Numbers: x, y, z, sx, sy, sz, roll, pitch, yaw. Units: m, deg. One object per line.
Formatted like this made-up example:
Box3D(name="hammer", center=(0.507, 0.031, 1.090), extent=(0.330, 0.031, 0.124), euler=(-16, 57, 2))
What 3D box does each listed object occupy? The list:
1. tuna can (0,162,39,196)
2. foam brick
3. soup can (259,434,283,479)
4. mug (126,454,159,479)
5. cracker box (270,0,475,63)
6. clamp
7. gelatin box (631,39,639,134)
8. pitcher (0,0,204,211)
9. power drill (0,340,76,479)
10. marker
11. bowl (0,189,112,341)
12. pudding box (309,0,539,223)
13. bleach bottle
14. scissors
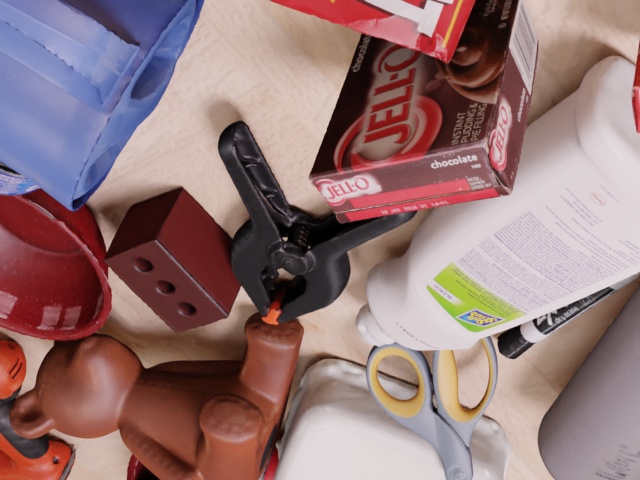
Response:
Box3D(name="tuna can", center=(-0.185, -0.070, 0.632), extent=(0.086, 0.086, 0.034), euler=(40, 139, -19))
Box3D(name="foam brick", center=(-0.093, 0.014, 0.708), extent=(0.053, 0.051, 0.078), euler=(-19, 125, 37))
Box3D(name="soup can", center=(-0.002, 0.205, 0.859), extent=(0.102, 0.068, 0.069), euler=(21, 139, 0))
Box3D(name="mug", center=(-0.104, 0.212, 0.910), extent=(0.117, 0.093, 0.081), euler=(-12, 146, -14))
Box3D(name="cracker box", center=(-0.016, -0.183, 0.444), extent=(0.213, 0.072, 0.164), euler=(20, 140, 2))
Box3D(name="clamp", center=(-0.004, 0.001, 0.664), extent=(0.120, 0.039, 0.171), euler=(19, 146, 11))
Box3D(name="gelatin box", center=(0.185, -0.080, 0.465), extent=(0.089, 0.073, 0.030), euler=(1, 135, 23))
Box3D(name="pitcher", center=(-0.189, -0.131, 0.532), extent=(0.242, 0.145, 0.149), euler=(31, 133, -5))
Box3D(name="power drill", center=(-0.317, 0.157, 0.957), extent=(0.185, 0.057, 0.187), euler=(0, 135, 24))
Box3D(name="marker", center=(0.149, 0.043, 0.655), extent=(0.020, 0.020, 0.121), euler=(32, 139, -11))
Box3D(name="bowl", center=(-0.208, -0.002, 0.737), extent=(0.162, 0.055, 0.162), euler=(13, 138, 12))
Box3D(name="pudding box", center=(0.053, -0.064, 0.510), extent=(0.090, 0.113, 0.039), euler=(-9, 132, 30))
Box3D(name="bleach bottle", center=(0.099, 0.002, 0.603), extent=(0.102, 0.068, 0.251), euler=(37, 139, -16))
Box3D(name="scissors", center=(0.075, 0.147, 0.720), extent=(0.096, 0.016, 0.202), euler=(6, 104, 9))
